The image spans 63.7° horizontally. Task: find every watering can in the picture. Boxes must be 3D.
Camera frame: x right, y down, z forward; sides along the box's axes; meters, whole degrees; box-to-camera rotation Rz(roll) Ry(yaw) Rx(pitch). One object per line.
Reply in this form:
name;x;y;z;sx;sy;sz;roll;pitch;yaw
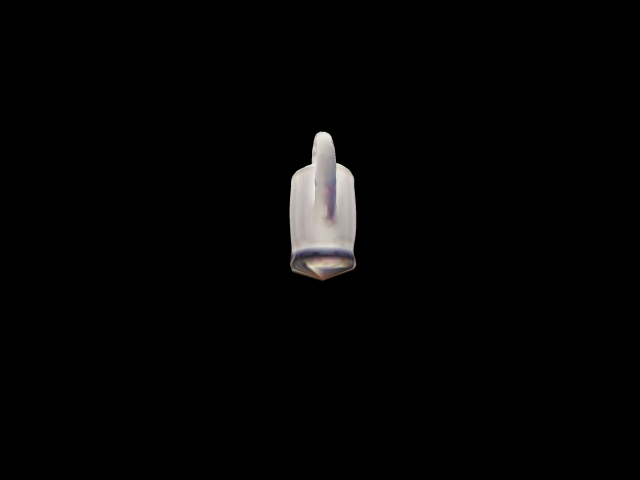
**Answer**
watering can;0.003;-0.043;0.850;0.104;0.226;0.344;0;-9;-2
